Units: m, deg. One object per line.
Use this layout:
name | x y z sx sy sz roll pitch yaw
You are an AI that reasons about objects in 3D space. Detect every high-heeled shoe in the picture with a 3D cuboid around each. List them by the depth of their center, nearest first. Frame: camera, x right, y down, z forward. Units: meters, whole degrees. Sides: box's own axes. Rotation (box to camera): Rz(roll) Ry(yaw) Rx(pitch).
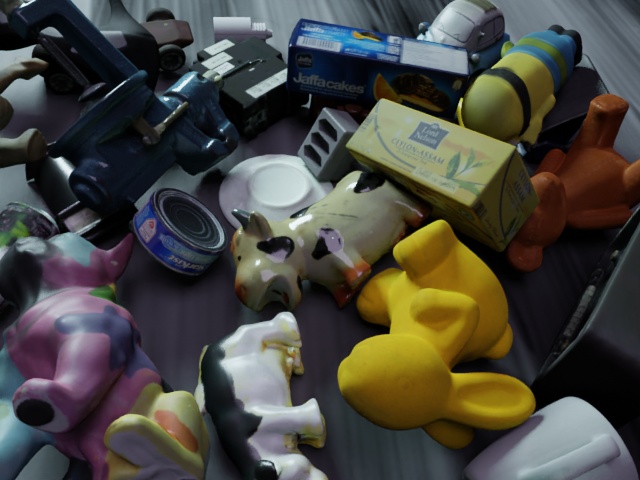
high-heeled shoe | -0.309 -0.210 0.629 0.249 0.086 0.145 -14 95 10

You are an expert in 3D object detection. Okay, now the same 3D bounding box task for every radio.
radio | 0.276 0.054 0.472 0.073 0.131 0.229 35 57 20

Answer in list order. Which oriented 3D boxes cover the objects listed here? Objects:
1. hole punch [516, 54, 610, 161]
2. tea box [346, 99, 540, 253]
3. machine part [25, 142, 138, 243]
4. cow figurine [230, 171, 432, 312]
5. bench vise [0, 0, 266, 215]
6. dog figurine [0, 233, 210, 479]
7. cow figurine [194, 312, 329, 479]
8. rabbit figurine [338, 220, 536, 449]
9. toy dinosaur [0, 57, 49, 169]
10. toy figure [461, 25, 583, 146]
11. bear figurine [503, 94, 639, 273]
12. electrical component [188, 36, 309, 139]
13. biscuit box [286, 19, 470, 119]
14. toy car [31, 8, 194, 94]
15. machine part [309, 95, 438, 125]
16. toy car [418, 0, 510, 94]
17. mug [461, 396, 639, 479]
hole punch | 0.295 -0.154 0.678 0.116 0.092 0.142 -16 52 20
tea box | 0.118 -0.067 0.533 0.170 0.098 0.068 34 86 41
machine part | -0.255 -0.050 0.559 0.139 0.039 0.084 39 66 20
cow figurine | -0.001 -0.002 0.518 0.127 0.085 0.195 43 62 17
bench vise | -0.196 -0.150 0.528 0.240 0.129 0.223 48 62 -20
dog figurine | -0.169 0.087 0.417 0.191 0.108 0.219 38 19 -27
cow figurine | -0.044 0.144 0.409 0.098 0.068 0.167 -12 51 -8
rabbit figurine | 0.082 0.093 0.433 0.162 0.122 0.173 51 40 4
toy dinosaur | -0.418 -0.026 0.482 0.199 0.105 0.471 16 57 18
toy figure | 0.229 -0.181 0.615 0.180 0.089 0.082 -47 31 -14
bear figurine | 0.256 -0.057 0.563 0.196 0.131 0.120 -17 55 -25
electrical component | -0.096 -0.199 0.678 0.134 0.058 0.115 39 56 23
biscuit box | 0.064 -0.195 0.617 0.203 0.062 0.059 10 51 0
toy car | -0.266 -0.245 0.699 0.202 0.053 0.089 -15 60 -12
machine part | 0.072 -0.188 0.688 0.179 0.056 0.179 3 51 -4
toy car | 0.205 -0.280 0.745 0.162 0.102 0.109 -34 64 -26
mug | 0.164 0.172 0.390 0.107 0.109 0.081 -22 69 -8
